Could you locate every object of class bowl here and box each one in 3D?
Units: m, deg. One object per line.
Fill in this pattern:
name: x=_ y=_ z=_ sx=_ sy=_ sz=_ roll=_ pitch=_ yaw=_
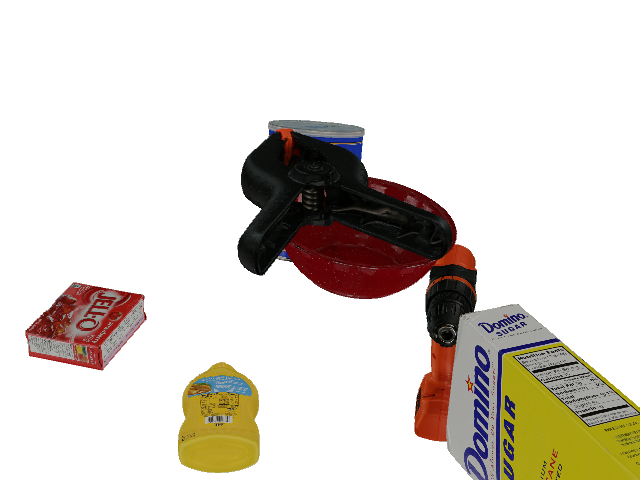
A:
bowl: x=0.033 y=0.003 z=0.917 sx=0.162 sy=0.055 sz=0.162 roll=6 pitch=29 yaw=-4

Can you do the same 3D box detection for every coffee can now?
coffee can: x=-0.009 y=-0.054 z=1.145 sx=0.103 sy=0.140 sz=0.103 roll=4 pitch=11 yaw=-1

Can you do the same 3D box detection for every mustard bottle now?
mustard bottle: x=-0.125 y=0.209 z=1.331 sx=0.096 sy=0.058 sz=0.191 roll=-2 pitch=26 yaw=-3

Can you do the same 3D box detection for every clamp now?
clamp: x=-0.011 y=-0.025 z=0.637 sx=0.120 sy=0.039 sz=0.172 roll=-3 pitch=23 yaw=-25

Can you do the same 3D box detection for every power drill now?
power drill: x=0.135 y=0.117 z=1.140 sx=0.057 sy=0.188 sz=0.184 roll=8 pitch=25 yaw=9

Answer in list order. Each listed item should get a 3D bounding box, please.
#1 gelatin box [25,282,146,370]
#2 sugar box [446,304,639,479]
gelatin box: x=-0.207 y=0.074 z=0.951 sx=0.073 sy=0.030 sz=0.089 roll=9 pitch=31 yaw=16
sugar box: x=0.125 y=0.113 z=0.533 sx=0.048 sy=0.093 sz=0.176 roll=-10 pitch=28 yaw=-24
